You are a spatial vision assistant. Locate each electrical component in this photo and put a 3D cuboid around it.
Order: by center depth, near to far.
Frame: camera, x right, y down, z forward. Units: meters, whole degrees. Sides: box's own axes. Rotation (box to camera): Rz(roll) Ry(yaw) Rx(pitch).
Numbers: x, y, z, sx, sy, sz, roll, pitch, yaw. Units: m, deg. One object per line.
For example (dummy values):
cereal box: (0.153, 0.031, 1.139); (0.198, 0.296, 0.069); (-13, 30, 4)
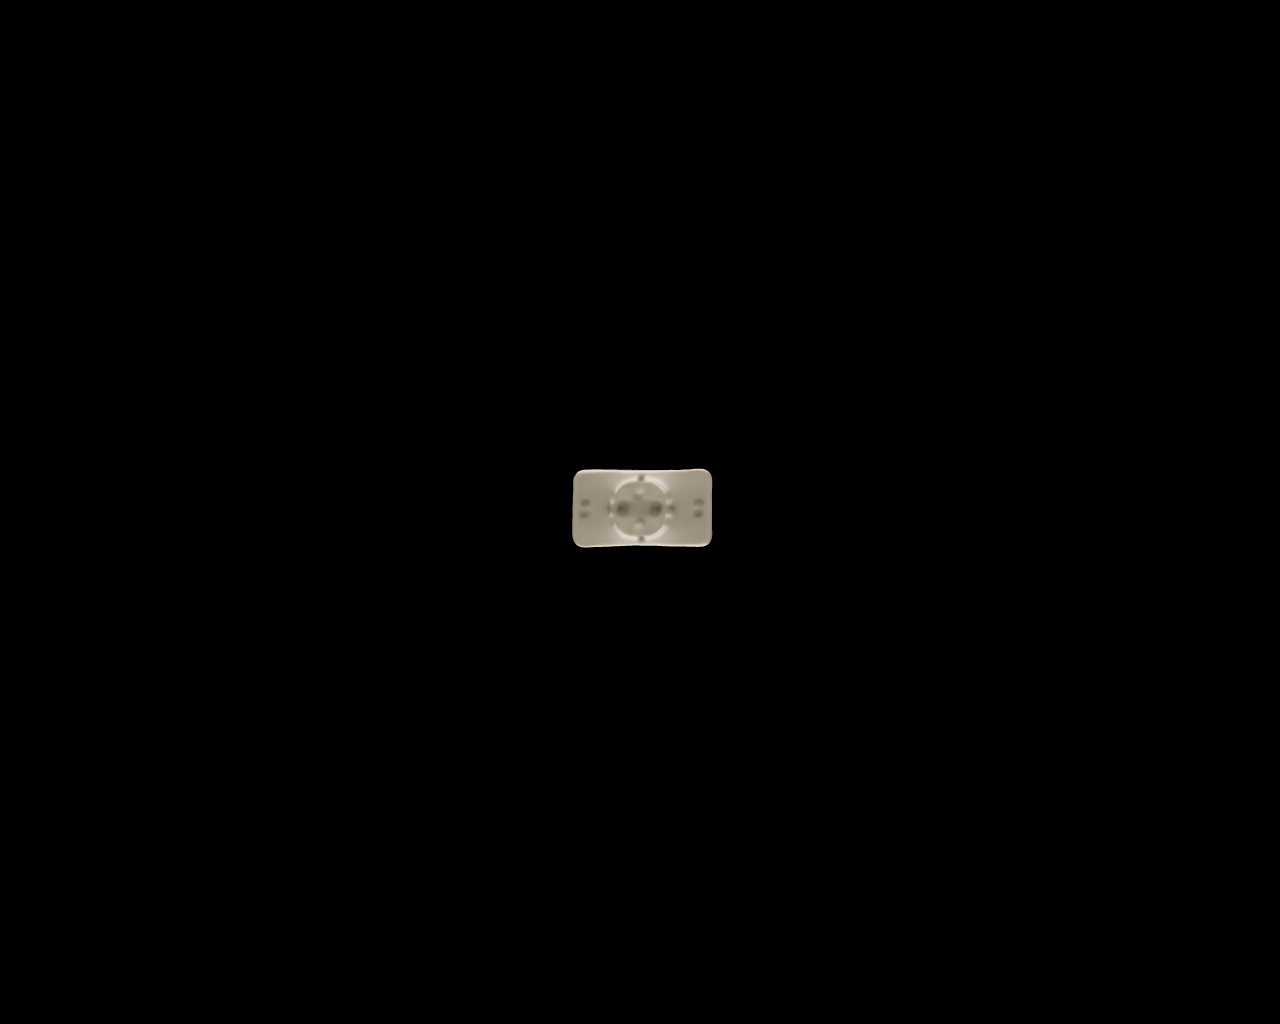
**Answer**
electrical component: (0.001, -0.003, 0.650); (0.083, 0.047, 0.076); (0, 0, 4)
